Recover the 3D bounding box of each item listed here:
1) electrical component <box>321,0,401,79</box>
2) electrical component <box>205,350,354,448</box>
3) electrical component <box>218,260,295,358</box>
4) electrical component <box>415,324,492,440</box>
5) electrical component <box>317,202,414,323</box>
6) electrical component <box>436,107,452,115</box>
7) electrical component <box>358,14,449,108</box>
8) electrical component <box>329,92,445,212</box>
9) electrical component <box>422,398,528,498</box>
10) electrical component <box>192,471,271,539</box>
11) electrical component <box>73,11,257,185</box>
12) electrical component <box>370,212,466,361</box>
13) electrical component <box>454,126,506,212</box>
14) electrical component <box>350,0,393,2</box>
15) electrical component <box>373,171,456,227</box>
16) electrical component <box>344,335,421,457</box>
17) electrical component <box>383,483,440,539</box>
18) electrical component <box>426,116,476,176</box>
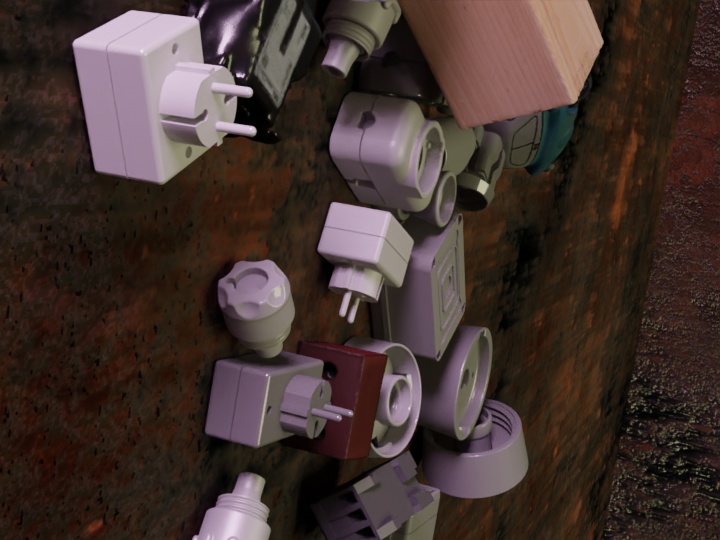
[{"bbox_3d":[-0.005,-0.154,0.696,0.062,0.048,0.048,-66,157,-12],"label":"electrical component"},{"bbox_3d":[-0.042,0.084,0.678,0.083,0.076,0.047,-3,103,-68],"label":"electrical component"},{"bbox_3d":[-0.060,0.027,0.649,0.062,0.043,0.043,80,30,-45],"label":"electrical component"},{"bbox_3d":[0.079,0.101,1.015,0.108,0.060,0.108,12,90,-69],"label":"electrical component"},{"bbox_3d":[0.000,0.000,0.781,0.066,0.047,0.076,43,61,-66],"label":"electrical component"},{"bbox_3d":[0.079,-0.160,0.910,0.046,0.040,0.040,87,25,-45],"label":"electrical component"},{"bbox_3d":[0.041,-0.155,0.794,0.095,0.054,0.059,-8,108,-68],"label":"electrical component"},{"bbox_3d":[0.024,-0.084,0.781,0.095,0.059,0.053,54,51,-62],"label":"electrical component"},{"bbox_3d":[0.114,0.171,1.080,0.108,0.108,0.060,-49,138,-52],"label":"electrical component"},{"bbox_3d":[-0.077,0.159,0.676,0.048,0.048,0.062,70,31,-54],"label":"electrical component"},{"bbox_3d":[-0.082,-0.077,0.493,0.047,0.077,0.065,-50,145,-51],"label":"electrical component"},{"bbox_3d":[0.047,0.009,0.891,0.078,0.057,0.113,-57,150,-44],"label":"electrical component"},{"bbox_3d":[0.097,-0.089,0.967,0.078,0.058,0.057,59,44,-60],"label":"electrical component"},{"bbox_3d":[0.005,-0.197,0.627,0.059,0.095,0.053,81,29,-42],"label":"electrical component"},{"bbox_3d":[0.043,-0.060,0.848,0.045,0.055,0.045,11,90,-69],"label":"electrical component"},{"bbox_3d":[0.005,0.102,0.858,0.099,0.064,0.099,-5,96,-57],"label":"electrical component"},{"bbox_3d":[0.025,0.214,0.934,0.096,0.062,0.061,-3,104,-68],"label":"electrical component"},{"bbox_3d":[0.063,-0.085,0.901,0.077,0.043,0.079,-31,129,-62],"label":"electrical component"}]
